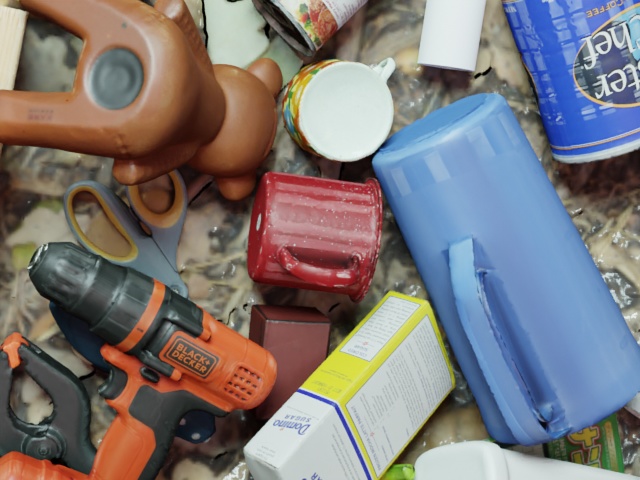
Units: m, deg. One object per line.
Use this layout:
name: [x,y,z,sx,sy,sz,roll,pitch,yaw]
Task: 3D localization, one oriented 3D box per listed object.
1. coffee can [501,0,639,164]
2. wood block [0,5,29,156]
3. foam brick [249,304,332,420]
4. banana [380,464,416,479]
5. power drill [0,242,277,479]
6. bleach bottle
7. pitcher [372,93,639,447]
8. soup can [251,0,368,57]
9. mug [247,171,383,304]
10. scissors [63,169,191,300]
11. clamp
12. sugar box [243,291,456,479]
coffee can: [0.202,-0.140,0.795,0.102,0.103,0.140,-25,105,-10]
wood block: [-0.255,-0.056,0.694,0.090,0.090,0.206,11,96,-18]
foam brick: [-0.025,0.092,0.800,0.051,0.053,0.078,5,99,-16]
banana: [-0.009,0.229,0.821,0.037,0.069,0.198,43,92,-6]
power drill: [-0.147,0.110,0.714,0.184,0.057,0.188,33,100,-20]
bleach bottle: [0.199,0.204,0.828,0.250,0.103,0.068,13,70,-28]
pitcher: [0.133,0.023,0.783,0.145,0.149,0.243,-31,101,-15]
soup can: [0.007,-0.189,0.752,0.102,0.068,0.068,-45,107,-4]
mug: [-0.005,0.001,0.760,0.081,0.117,0.093,8,118,-11]
scissors: [-0.099,0.019,0.787,0.096,0.016,0.201,-47,108,-3]
clamp: [-0.207,0.155,0.771,0.120,0.039,0.171,-27,102,-15]
sugar box: [0.026,0.129,0.779,0.176,0.048,0.093,-42,128,-28]
